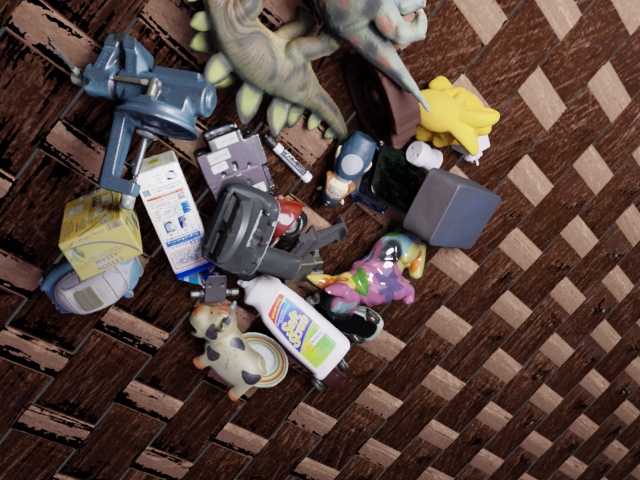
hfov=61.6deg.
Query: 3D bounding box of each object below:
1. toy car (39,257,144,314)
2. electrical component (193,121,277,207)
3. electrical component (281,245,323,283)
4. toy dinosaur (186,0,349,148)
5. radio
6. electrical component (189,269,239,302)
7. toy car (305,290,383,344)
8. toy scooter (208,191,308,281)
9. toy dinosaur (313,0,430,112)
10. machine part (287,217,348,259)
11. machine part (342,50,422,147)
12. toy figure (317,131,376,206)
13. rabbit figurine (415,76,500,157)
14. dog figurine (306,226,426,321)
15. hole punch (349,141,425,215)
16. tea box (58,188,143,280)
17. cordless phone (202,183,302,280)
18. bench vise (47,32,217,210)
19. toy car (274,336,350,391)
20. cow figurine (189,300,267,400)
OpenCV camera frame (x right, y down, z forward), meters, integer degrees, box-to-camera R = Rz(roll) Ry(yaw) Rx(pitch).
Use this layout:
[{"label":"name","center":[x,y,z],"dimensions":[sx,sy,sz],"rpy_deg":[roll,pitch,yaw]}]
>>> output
[{"label":"toy car","center":[-0.379,0.070,0.892],"dimensions":[0.162,0.103,0.109],"rpy_deg":[-27,120,-10]},{"label":"electrical component","center":[-0.147,-0.129,0.910],"dimensions":[0.115,0.058,0.134],"rpy_deg":[-23,113,-12]},{"label":"electrical component","center":[-0.041,0.045,1.052],"dimensions":[0.102,0.045,0.078],"rpy_deg":[-7,145,-16]},{"label":"toy dinosaur","center":[-0.070,-0.276,0.853],"dimensions":[0.471,0.105,0.198],"rpy_deg":[32,107,-36]},{"label":"radio","center":[0.262,-0.056,1.053],"dimensions":[0.229,0.073,0.131],"rpy_deg":[5,117,-53]},{"label":"electrical component","center":[-0.200,0.086,1.019],"dimensions":[0.094,0.021,0.063],"rpy_deg":[0,114,-21]},{"label":"toy car","center":[0.048,0.162,1.136],"dimensions":[0.201,0.056,0.073],"rpy_deg":[26,109,-28]},{"label":"toy scooter","center":[-0.120,-0.025,0.967],"dimensions":[0.184,0.075,0.135],"rpy_deg":[-45,107,-2]},{"label":"toy dinosaur","center":[0.049,-0.376,0.761],"dimensions":[0.192,0.131,0.404],"rpy_deg":[-4,99,19]},{"label":"machine part","center":[-0.002,-0.003,1.010],"dimensions":[0.139,0.039,0.084],"rpy_deg":[-21,154,-43]},{"label":"machine part","center":[0.103,-0.244,0.897],"dimensions":[0.056,0.179,0.179],"rpy_deg":[-28,121,-9]},{"label":"toy figure","center":[0.044,-0.121,0.966],"dimensions":[0.058,0.064,0.154],"rpy_deg":[-20,146,-58]},{"label":"rabbit figurine","center":[0.221,-0.210,0.940],"dimensions":[0.173,0.163,0.121],"rpy_deg":[1,124,-55]},{"label":"dog figurine","center":[0.088,0.064,1.052],"dimensions":[0.219,0.109,0.191],"rpy_deg":[2,108,-33]},{"label":"hole punch","center":[0.120,-0.114,1.024],"dimensions":[0.142,0.092,0.116],"rpy_deg":[27,72,-27]},{"label":"tea box","center":[-0.335,-0.020,0.826],"dimensions":[0.098,0.170,0.068],"rpy_deg":[-25,122,-7]},{"label":"cordless phone","center":[-0.092,-0.003,0.906],"dimensions":[0.184,0.089,0.146],"rpy_deg":[19,98,-34]},{"label":"bench vise","center":[-0.269,-0.165,0.764],"dimensions":[0.224,0.129,0.240],"rpy_deg":[13,86,-3]},{"label":"toy car","center":[-0.021,0.249,1.151],"dimensions":[0.089,0.053,0.202],"rpy_deg":[-43,118,8]},{"label":"cow figurine","center":[-0.178,0.203,1.036],"dimensions":[0.127,0.085,0.194],"rpy_deg":[-35,106,15]}]
